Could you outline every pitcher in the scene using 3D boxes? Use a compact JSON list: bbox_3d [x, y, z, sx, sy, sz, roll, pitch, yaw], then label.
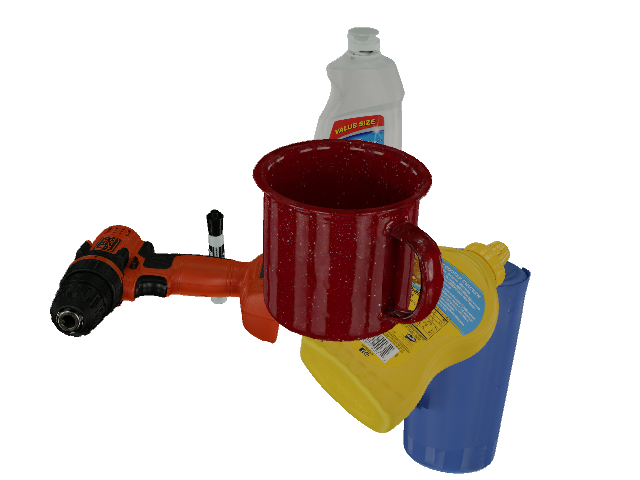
[{"bbox_3d":[0.149,0.138,1.216,0.149,0.243,0.145,7,17,8],"label":"pitcher"}]

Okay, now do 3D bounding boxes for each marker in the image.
[{"bbox_3d":[-0.117,0.018,1.208,0.020,0.121,0.020,0,33,0],"label":"marker"}]

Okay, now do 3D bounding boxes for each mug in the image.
[{"bbox_3d":[0.019,0.005,0.565,0.093,0.081,0.117,-24,37,-39],"label":"mug"}]

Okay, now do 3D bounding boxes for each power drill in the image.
[{"bbox_3d":[-0.125,0.041,0.919,0.187,0.057,0.184,9,21,0],"label":"power drill"}]

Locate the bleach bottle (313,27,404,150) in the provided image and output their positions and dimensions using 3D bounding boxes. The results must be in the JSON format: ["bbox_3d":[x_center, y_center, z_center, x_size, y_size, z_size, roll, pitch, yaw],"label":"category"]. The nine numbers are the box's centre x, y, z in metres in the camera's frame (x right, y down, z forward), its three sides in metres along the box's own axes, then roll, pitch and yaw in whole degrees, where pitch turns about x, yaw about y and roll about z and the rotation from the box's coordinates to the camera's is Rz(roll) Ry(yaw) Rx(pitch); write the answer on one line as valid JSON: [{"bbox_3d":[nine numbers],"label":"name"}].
[{"bbox_3d":[0.030,-0.087,1.065,0.102,0.251,0.068,7,27,11],"label":"bleach bottle"}]

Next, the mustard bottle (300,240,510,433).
[{"bbox_3d":[0.082,0.058,0.833,0.191,0.096,0.058,-37,-26,-27],"label":"mustard bottle"}]
